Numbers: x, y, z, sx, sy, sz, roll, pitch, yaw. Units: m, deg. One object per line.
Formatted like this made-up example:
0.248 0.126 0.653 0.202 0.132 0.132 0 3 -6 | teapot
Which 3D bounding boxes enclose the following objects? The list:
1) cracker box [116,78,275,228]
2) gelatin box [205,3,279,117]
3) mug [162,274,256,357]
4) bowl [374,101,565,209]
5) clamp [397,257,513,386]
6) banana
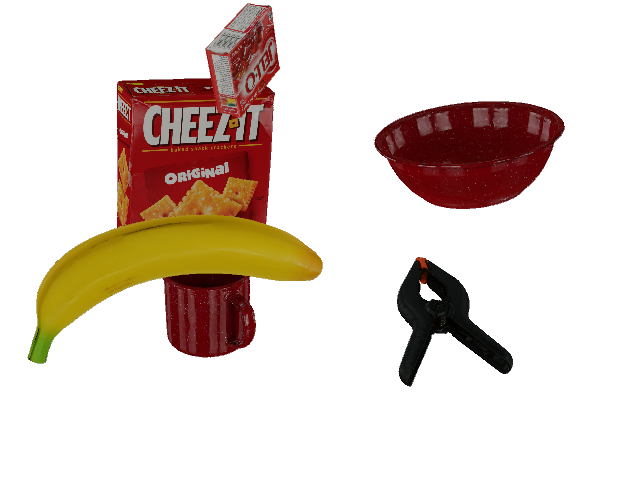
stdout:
-0.141 -0.069 1.191 0.164 0.214 0.072 -6 26 -24 | cracker box
-0.072 -0.173 1.021 0.030 0.073 0.089 14 46 21 | gelatin box
-0.101 0.063 1.027 0.093 0.081 0.117 -22 36 -38 | mug
0.130 -0.070 0.923 0.162 0.055 0.162 -8 24 3 | bowl
0.139 0.087 1.154 0.120 0.171 0.039 4 -44 -6 | clamp
-0.095 0.017 0.676 0.197 0.069 0.037 -16 34 -14 | banana
